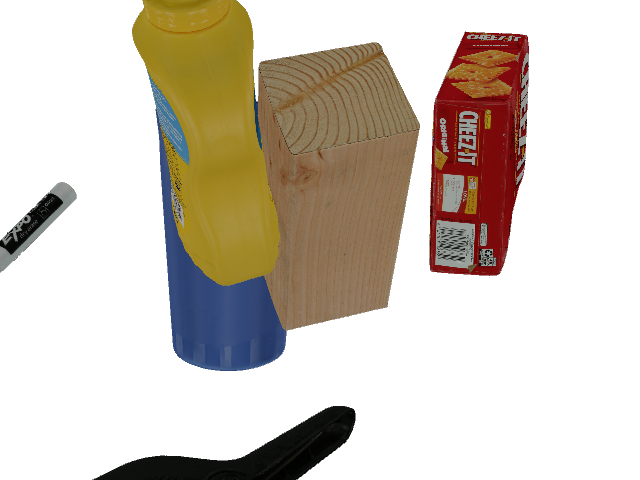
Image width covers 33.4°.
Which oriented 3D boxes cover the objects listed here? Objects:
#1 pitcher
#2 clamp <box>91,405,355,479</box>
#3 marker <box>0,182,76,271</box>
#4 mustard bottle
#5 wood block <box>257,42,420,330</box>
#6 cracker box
[{"bbox_3d":[-0.079,-0.011,1.001,0.149,0.243,0.145,-4,16,-20],"label":"pitcher"},{"bbox_3d":[-0.046,0.139,0.572,0.209,0.036,0.165,0,19,-13],"label":"clamp"},{"bbox_3d":[-0.228,-0.001,0.807,0.020,0.020,0.121,0,39,36],"label":"marker"},{"bbox_3d":[-0.060,-0.070,0.556,0.058,0.096,0.191,-15,-41,-9],"label":"mustard bottle"},{"bbox_3d":[0.005,-0.034,0.788,0.090,0.090,0.206,-12,-36,-12],"label":"wood block"},{"bbox_3d":[0.152,-0.087,0.993,0.072,0.164,0.213,5,27,14],"label":"cracker box"}]
